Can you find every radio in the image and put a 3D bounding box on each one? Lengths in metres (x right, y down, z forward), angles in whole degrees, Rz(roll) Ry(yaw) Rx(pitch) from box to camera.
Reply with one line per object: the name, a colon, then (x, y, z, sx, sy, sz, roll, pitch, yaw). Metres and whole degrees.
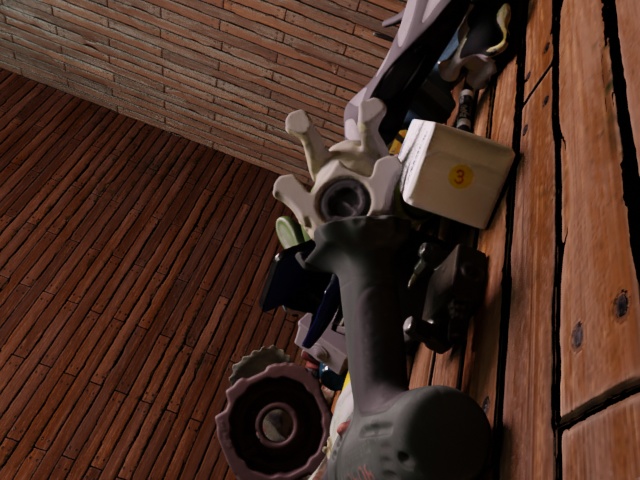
radio: (0.073, 0.061, 0.648, 0.229, 0.073, 0.131, 118, 173, -81)

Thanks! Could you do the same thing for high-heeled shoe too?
high-heeled shoe: (0.110, -0.185, 0.655, 0.145, 0.086, 0.248, 14, 98, 54)

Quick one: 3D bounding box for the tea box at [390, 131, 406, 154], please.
tea box: (0.148, -0.182, 1.080, 0.169, 0.098, 0.068, 109, -179, -46)

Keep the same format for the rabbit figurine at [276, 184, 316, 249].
rabbit figurine: (-0.002, -0.002, 0.806, 0.159, 0.121, 0.170, 25, 92, 49)

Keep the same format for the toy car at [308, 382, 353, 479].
toy car: (0.021, 0.224, 0.541, 0.073, 0.056, 0.201, -95, 25, -89)

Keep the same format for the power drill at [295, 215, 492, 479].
power drill: (0.030, 0.098, 0.401, 0.232, 0.086, 0.207, 125, 145, -64)

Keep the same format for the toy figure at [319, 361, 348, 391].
toy figure: (0.039, 0.170, 0.847, 0.064, 0.058, 0.154, -61, 0, 33)

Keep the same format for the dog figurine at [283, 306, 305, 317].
dog figurine: (0.027, 0.037, 1.015, 0.108, 0.192, 0.219, 69, -155, -62)

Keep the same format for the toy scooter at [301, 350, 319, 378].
toy scooter: (0.005, 0.225, 1.193, 0.183, 0.075, 0.135, 105, -175, -46)

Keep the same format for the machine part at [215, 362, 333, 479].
machine part: (-0.062, 0.270, 0.782, 0.056, 0.179, 0.179, 100, -170, -70)

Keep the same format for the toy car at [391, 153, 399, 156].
toy car: (0.127, -0.109, 0.893, 0.202, 0.089, 0.053, -67, -1, -58)

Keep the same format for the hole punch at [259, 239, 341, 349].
hole punch: (0.000, 0.061, 0.685, 0.116, 0.092, 0.142, -25, -36, -42)

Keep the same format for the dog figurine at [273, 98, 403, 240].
dog figurine: (0.037, -0.036, 0.584, 0.190, 0.121, 0.172, 60, -144, -64)

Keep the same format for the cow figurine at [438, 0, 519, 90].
cow figurine: (0.203, -0.272, 0.641, 0.098, 0.068, 0.167, 132, 156, -73)

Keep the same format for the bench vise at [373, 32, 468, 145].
bench vise: (0.158, -0.259, 0.823, 0.223, 0.129, 0.241, -61, 22, 21)

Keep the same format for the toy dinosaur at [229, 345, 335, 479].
toy dinosaur: (-0.091, 0.320, 0.900, 0.405, 0.192, 0.131, -68, -3, -66)

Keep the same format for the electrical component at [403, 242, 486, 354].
electrical component: (0.097, 0.045, 0.439, 0.078, 0.045, 0.102, 109, -179, -58)
